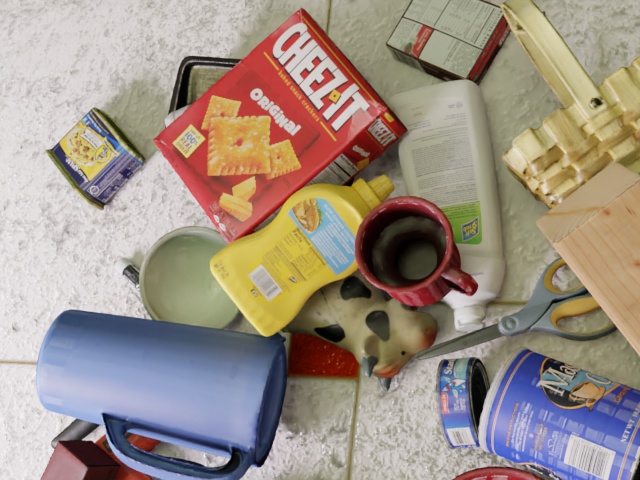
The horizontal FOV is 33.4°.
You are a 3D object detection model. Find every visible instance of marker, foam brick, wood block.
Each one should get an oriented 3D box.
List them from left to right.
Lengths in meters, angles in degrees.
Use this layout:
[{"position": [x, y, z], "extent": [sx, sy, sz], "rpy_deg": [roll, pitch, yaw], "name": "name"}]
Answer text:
[{"position": [-0.256, 0.256, 1.117], "extent": [0.051, 0.052, 0.078], "rpy_deg": [30, 97, 32], "name": "foam brick"}, {"position": [-0.195, 0.061, 1.232], "extent": [0.121, 0.020, 0.020], "rpy_deg": [39, 93, 29], "name": "marker"}, {"position": [0.287, 0.046, 0.908], "extent": [0.090, 0.091, 0.206], "rpy_deg": [-38, 99, 10], "name": "wood block"}]

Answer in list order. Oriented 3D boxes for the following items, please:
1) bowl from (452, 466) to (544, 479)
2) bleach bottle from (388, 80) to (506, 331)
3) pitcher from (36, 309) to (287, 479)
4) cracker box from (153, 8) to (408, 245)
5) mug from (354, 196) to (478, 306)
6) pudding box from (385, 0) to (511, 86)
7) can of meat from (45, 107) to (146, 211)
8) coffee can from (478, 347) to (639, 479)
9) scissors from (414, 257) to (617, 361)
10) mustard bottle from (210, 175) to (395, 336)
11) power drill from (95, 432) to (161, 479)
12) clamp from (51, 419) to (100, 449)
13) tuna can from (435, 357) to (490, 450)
[{"position": [0.162, 0.289, 0.958], "extent": [0.162, 0.055, 0.162], "rpy_deg": [-7, 60, 13], "name": "bowl"}, {"position": [0.131, -0.032, 1.084], "extent": [0.103, 0.068, 0.251], "rpy_deg": [-11, 72, 22], "name": "bleach bottle"}, {"position": [-0.160, 0.151, 1.078], "extent": [0.243, 0.149, 0.145], "rpy_deg": [10, 95, 9], "name": "pitcher"}, {"position": [-0.045, -0.109, 1.104], "extent": [0.214, 0.072, 0.164], "rpy_deg": [-41, 64, 8], "name": "cracker box"}, {"position": [0.097, 0.020, 1.003], "extent": [0.117, 0.081, 0.093], "rpy_deg": [26, 82, 23], "name": "mug"}, {"position": [0.140, -0.222, 1.153], "extent": [0.114, 0.039, 0.090], "rpy_deg": [30, 87, 28], "name": "pudding box"}, {"position": [-0.271, -0.101, 1.300], "extent": [0.084, 0.057, 0.102], "rpy_deg": [-45, 61, 4], "name": "can of meat"}, {"position": [0.227, 0.166, 0.951], "extent": [0.140, 0.102, 0.103], "rpy_deg": [19, 83, 29], "name": "coffee can"}, {"position": [0.187, 0.064, 1.023], "extent": [0.202, 0.016, 0.096], "rpy_deg": [-5, 62, 7], "name": "scissors"}, {"position": [-0.007, 0.001, 1.042], "extent": [0.191, 0.058, 0.096], "rpy_deg": [-38, 97, 1], "name": "mustard bottle"}, {"position": [-0.155, 0.266, 1.126], "extent": [0.184, 0.057, 0.188], "rpy_deg": [-38, 62, 10], "name": "power drill"}, {"position": [-0.237, 0.161, 1.210], "extent": [0.171, 0.039, 0.120], "rpy_deg": [-20, 72, 13], "name": "clamp"}, {"position": [0.137, 0.154, 1.007], "extent": [0.034, 0.086, 0.086], "rpy_deg": [-8, 70, 21], "name": "tuna can"}]
